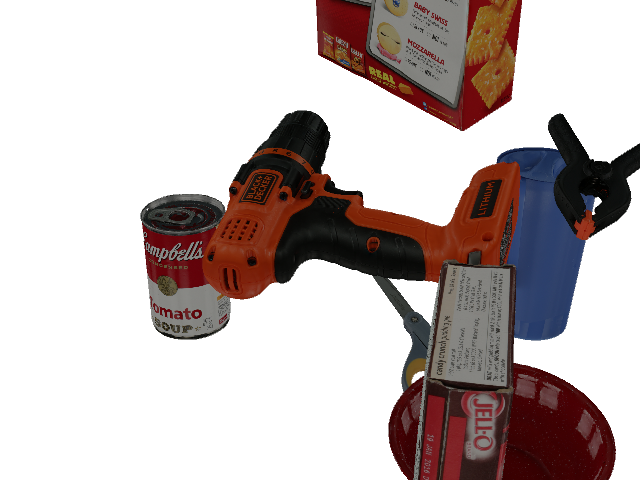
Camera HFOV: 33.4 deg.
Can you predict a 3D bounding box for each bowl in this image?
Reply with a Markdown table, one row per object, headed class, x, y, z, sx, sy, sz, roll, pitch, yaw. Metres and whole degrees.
| class | x | y | z | sx | sy | sz | roll | pitch | yaw |
| --- | --- | --- | --- | --- | --- | --- | --- | --- | --- |
| bowl | 0.130 | 0.160 | 0.781 | 0.162 | 0.055 | 0.162 | -1 | 35 | 0 |

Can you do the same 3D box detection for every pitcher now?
| class | x | y | z | sx | sy | sz | roll | pitch | yaw |
| --- | --- | --- | --- | --- | --- | --- | --- | --- | --- |
| pitcher | 0.279 | 0.008 | 1.413 | 0.149 | 0.243 | 0.145 | 5 | 24 | 5 |

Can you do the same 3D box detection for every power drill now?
| class | x | y | z | sx | sy | sz | roll | pitch | yaw |
| --- | --- | --- | --- | --- | --- | --- | --- | --- | --- |
| power drill | 0.033 | -0.023 | 0.704 | 0.188 | 0.057 | 0.184 | 5 | 41 | 16 |

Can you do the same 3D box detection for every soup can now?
| class | x | y | z | sx | sy | sz | roll | pitch | yaw |
| --- | --- | --- | --- | --- | --- | --- | --- | --- | --- |
| soup can | -0.110 | 0.021 | 0.876 | 0.068 | 0.102 | 0.068 | 0 | 29 | 0 |

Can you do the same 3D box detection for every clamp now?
| class | x | y | z | sx | sy | sz | roll | pitch | yaw |
| --- | --- | --- | --- | --- | --- | --- | --- | --- | --- |
| clamp | 0.282 | -0.073 | 1.130 | 0.120 | 0.039 | 0.171 | 17 | 46 | 20 |

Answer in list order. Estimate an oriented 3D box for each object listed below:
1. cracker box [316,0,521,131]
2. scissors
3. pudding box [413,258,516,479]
| class | x | y | z | sx | sy | sz | roll | pitch | yaw |
| --- | --- | --- | --- | --- | --- | --- | --- | --- | --- |
| cracker box | 0.073 | -0.213 | 0.808 | 0.072 | 0.214 | 0.164 | -33 | 50 | -30 |
| scissors | 0.079 | 0.091 | 0.994 | 0.096 | 0.016 | 0.202 | -30 | 50 | -29 |
| pudding box | 0.064 | 0.072 | 0.471 | 0.039 | 0.090 | 0.113 | 6 | 26 | 6 |
